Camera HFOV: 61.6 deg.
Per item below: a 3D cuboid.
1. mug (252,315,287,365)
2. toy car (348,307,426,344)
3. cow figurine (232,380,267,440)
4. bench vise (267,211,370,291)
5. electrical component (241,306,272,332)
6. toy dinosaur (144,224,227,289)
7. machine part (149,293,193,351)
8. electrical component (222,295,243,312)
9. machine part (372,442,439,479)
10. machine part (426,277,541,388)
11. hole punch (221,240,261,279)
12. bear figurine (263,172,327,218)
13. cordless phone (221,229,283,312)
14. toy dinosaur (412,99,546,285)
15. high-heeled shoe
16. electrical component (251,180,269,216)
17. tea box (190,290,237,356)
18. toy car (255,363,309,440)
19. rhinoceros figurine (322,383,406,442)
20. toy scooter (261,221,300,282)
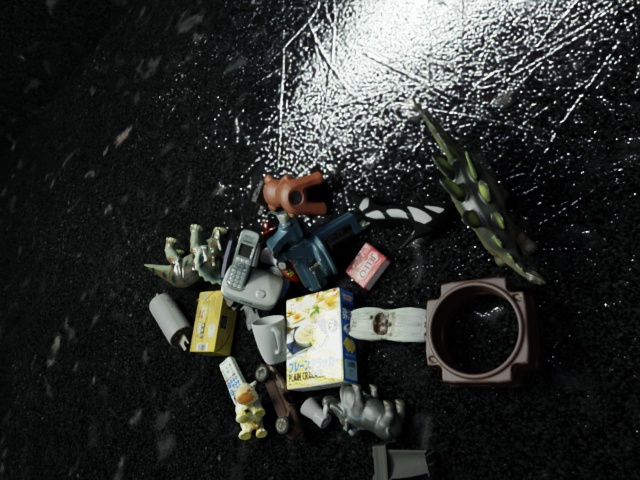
[{"bbox_3d":[-0.109,0.244,1.293,0.110,0.081,0.107,5,108,60],"label":"mug"},{"bbox_3d":[0.153,0.185,1.167,0.202,0.056,0.073,-5,68,36],"label":"toy car"},{"bbox_3d":[-0.167,0.384,1.266,0.068,0.167,0.098,-8,35,-10],"label":"cow figurine"},{"bbox_3d":[0.000,-0.002,1.296,0.241,0.223,0.129,-30,11,-8],"label":"bench vise"},{"bbox_3d":[-0.150,0.214,1.374,0.048,0.074,0.119,-44,47,15],"label":"electrical component"},{"bbox_3d":[-0.380,0.076,1.589,0.405,0.131,0.192,-30,55,31],"label":"toy dinosaur"},{"bbox_3d":[-0.438,0.234,1.582,0.079,0.079,0.243,-53,48,7],"label":"machine part"},{"bbox_3d":[-0.214,0.160,1.434,0.045,0.102,0.078,-45,60,8],"label":"electrical component"},{"bbox_3d":[0.164,0.438,1.062,0.139,0.039,0.084,-15,57,34],"label":"machine part"},{"bbox_3d":[0.309,0.179,1.033,0.201,0.087,0.201,-10,64,34],"label":"machine part"},{"bbox_3d":[-0.210,0.064,1.446,0.092,0.116,0.142,9,80,-4],"label":"hole punch"},{"bbox_3d":[-0.076,-0.123,1.457,0.196,0.132,0.120,-155,56,-69],"label":"bear figurine"},{"bbox_3d":[-0.154,0.072,1.331,0.147,0.089,0.184,18,103,4],"label":"cordless phone"},{"bbox_3d":[0.310,-0.101,1.081,0.105,0.198,0.472,-36,55,16],"label":"toy dinosaur"},{"bbox_3d":[0.182,-0.081,1.251,0.145,0.086,0.249,-45,52,4],"label":"high-heeled shoe"},{"bbox_3d":[-0.167,-0.119,1.538,0.021,0.063,0.094,12,80,40],"label":"electrical component"},{"bbox_3d":[-0.289,0.228,1.476,0.098,0.068,0.169,-6,66,35],"label":"tea box"},{"bbox_3d":[-0.086,0.368,1.249,0.053,0.089,0.202,-42,50,16],"label":"toy car"},{"bbox_3d":[0.091,0.361,1.134,0.191,0.073,0.112,10,88,37],"label":"rhinoceros figurine"},{"bbox_3d":[-0.093,0.016,1.377,0.075,0.135,0.184,-27,58,24],"label":"toy scooter"}]
